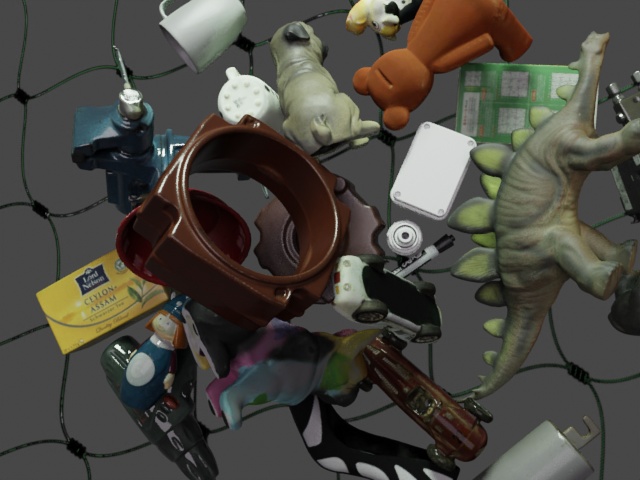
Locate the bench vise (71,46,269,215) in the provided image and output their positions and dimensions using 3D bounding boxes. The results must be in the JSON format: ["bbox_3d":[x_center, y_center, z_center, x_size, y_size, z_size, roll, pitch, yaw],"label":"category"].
[{"bbox_3d":[-0.185,-0.109,0.695,0.241,0.223,0.129,-1,49,-19],"label":"bench vise"}]

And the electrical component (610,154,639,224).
[{"bbox_3d":[0.402,-0.083,0.633,0.058,0.134,0.115,-19,85,3],"label":"electrical component"}]

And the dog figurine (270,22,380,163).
[{"bbox_3d":[-0.019,-0.197,0.679,0.121,0.172,0.190,-23,92,-5],"label":"dog figurine"}]

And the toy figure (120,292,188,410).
[{"bbox_3d":[-0.195,0.133,0.666,0.064,0.058,0.154,26,91,-10],"label":"toy figure"}]

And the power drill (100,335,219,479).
[{"bbox_3d":[-0.169,0.184,0.726,0.232,0.086,0.207,41,100,10],"label":"power drill"}]

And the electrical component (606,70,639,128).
[{"bbox_3d":[0.414,-0.169,0.692,0.063,0.021,0.094,-27,85,5],"label":"electrical component"}]

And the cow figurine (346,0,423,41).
[{"bbox_3d":[0.116,-0.324,0.719,0.098,0.068,0.167,42,94,1],"label":"cow figurine"}]

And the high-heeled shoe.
[{"bbox_3d":[0.063,0.243,0.689,0.145,0.086,0.248,-32,88,1],"label":"high-heeled shoe"}]

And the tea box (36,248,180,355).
[{"bbox_3d":[-0.288,0.076,0.746,0.170,0.068,0.098,-30,85,6],"label":"tea box"}]

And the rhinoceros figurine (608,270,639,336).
[{"bbox_3d":[0.455,0.091,0.647,0.190,0.073,0.112,8,87,8],"label":"rhinoceros figurine"}]

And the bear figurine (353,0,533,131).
[{"bbox_3d":[0.150,-0.229,0.687,0.196,0.132,0.120,-50,59,22],"label":"bear figurine"}]

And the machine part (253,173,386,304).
[{"bbox_3d":[-0.001,-0.002,0.714,0.179,0.056,0.179,0,91,11],"label":"machine part"}]

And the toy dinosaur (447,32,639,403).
[{"bbox_3d":[0.257,-0.003,0.631,0.199,0.105,0.470,15,100,41],"label":"toy dinosaur"}]

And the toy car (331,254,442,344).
[{"bbox_3d":[0.086,0.074,0.646,0.056,0.201,0.073,-23,56,35],"label":"toy car"}]

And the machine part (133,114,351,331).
[{"bbox_3d":[-0.075,-0.024,0.578,0.201,0.087,0.201,35,49,-16],"label":"machine part"}]

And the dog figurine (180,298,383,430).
[{"bbox_3d":[-0.037,0.124,0.646,0.219,0.108,0.191,-17,85,-27],"label":"dog figurine"}]

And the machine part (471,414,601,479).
[{"bbox_3d":[0.244,0.304,0.661,0.243,0.079,0.079,-40,83,2],"label":"machine part"}]

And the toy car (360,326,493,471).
[{"bbox_3d":[0.121,0.195,0.680,0.202,0.053,0.089,41,96,21],"label":"toy car"}]

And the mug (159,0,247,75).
[{"bbox_3d":[-0.163,-0.304,0.750,0.107,0.080,0.109,-38,79,-7],"label":"mug"}]
